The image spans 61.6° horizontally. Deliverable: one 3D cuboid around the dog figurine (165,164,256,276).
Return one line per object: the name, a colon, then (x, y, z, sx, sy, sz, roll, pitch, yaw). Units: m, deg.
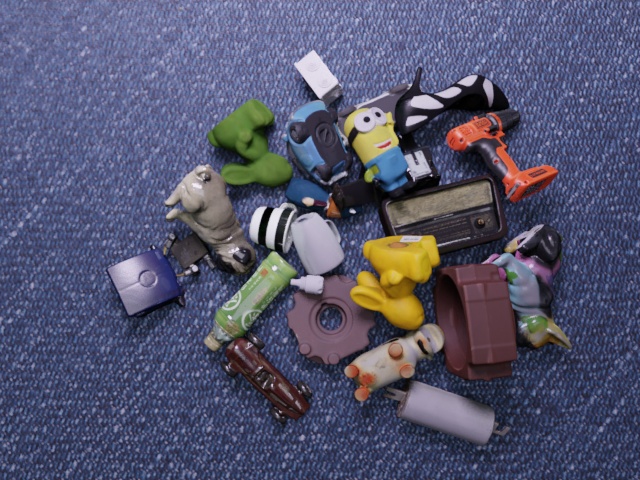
dog figurine: (-0.183, -0.034, 1.014, 0.190, 0.172, 0.121, 42, 65, 5)

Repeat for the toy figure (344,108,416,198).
toy figure: (0.109, -0.163, 1.016, 0.082, 0.089, 0.180, -31, 94, -46)

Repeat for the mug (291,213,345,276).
mug: (-0.002, -0.003, 1.041, 0.109, 0.081, 0.107, -43, 116, -36)

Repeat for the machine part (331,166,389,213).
machine part: (0.079, -0.099, 1.053, 0.139, 0.039, 0.084, -24, 76, -38)

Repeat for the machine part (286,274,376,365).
machine part: (0.021, 0.153, 1.050, 0.179, 0.056, 0.179, 0, 83, 0)

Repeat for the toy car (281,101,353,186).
toy car: (-0.012, -0.184, 1.059, 0.109, 0.103, 0.161, -35, 105, -33)

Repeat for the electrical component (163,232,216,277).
electrical component: (-0.263, 0.028, 1.068, 0.078, 0.045, 0.102, -30, 85, -1)

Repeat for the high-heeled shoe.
high-heeled shoe: (0.264, -0.248, 1.055, 0.249, 0.086, 0.145, 12, 82, -16)

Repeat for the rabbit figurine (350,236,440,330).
rabbit figurine: (0.138, 0.086, 0.974, 0.163, 0.122, 0.173, -5, 110, 17)

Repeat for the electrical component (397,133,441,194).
electrical component: (0.187, -0.155, 1.080, 0.075, 0.047, 0.119, -22, 68, -4)

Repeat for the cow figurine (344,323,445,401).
cow figurine: (0.150, 0.222, 1.022, 0.195, 0.127, 0.085, -32, 85, 12)

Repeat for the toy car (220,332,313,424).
toy car: (-0.099, 0.268, 1.027, 0.089, 0.053, 0.202, -44, 98, -6)

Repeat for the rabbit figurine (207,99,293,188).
rabbit figurine: (-0.131, -0.169, 1.056, 0.159, 0.121, 0.170, -36, 101, 1)

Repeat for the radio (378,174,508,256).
radio: (0.241, -0.037, 1.058, 0.230, 0.073, 0.131, -14, 84, 0)

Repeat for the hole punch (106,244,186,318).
hole punch: (-0.340, 0.083, 1.044, 0.116, 0.092, 0.142, -28, 82, -6)

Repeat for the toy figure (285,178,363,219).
toy figure: (0.009, -0.079, 1.068, 0.154, 0.057, 0.064, 20, 61, -5)

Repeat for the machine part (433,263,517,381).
machine part: (0.277, 0.145, 0.976, 0.087, 0.201, 0.201, -5, 84, -3)

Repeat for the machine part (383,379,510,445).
machine part: (0.238, 0.327, 1.022, 0.243, 0.079, 0.079, 18, 85, 1)

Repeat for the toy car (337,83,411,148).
toy car: (0.118, -0.253, 1.090, 0.202, 0.056, 0.073, -24, 92, -1)

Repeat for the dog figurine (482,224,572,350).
dog figurine: (0.421, 0.102, 1.032, 0.191, 0.108, 0.219, -33, 90, -6)
